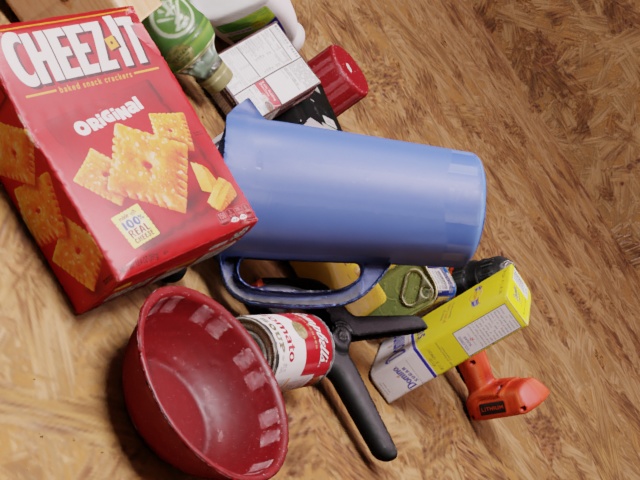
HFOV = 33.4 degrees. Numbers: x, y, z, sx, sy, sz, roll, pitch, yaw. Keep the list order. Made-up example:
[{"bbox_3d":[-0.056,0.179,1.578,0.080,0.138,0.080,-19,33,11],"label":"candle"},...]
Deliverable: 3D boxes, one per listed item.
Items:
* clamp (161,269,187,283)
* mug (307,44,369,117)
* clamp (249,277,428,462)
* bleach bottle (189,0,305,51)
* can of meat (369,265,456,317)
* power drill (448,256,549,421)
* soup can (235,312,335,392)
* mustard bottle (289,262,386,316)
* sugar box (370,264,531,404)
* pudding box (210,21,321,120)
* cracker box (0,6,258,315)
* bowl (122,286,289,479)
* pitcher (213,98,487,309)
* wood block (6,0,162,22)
[{"bbox_3d":[-0.146,-0.048,0.936,0.120,0.039,0.171,51,24,-23],"label":"clamp"},{"bbox_3d":[0.014,-0.205,1.418,0.093,0.082,0.117,57,22,3],"label":"mug"},{"bbox_3d":[0.014,0.107,1.019,0.209,0.036,0.164,29,51,-25],"label":"clamp"},{"bbox_3d":[-0.068,-0.265,1.275,0.250,0.103,0.068,18,55,-73],"label":"bleach bottle"},{"bbox_3d":[0.095,0.064,1.194,0.057,0.102,0.083,62,21,14],"label":"can of meat"},{"bbox_3d":[0.193,0.114,1.252,0.057,0.185,0.187,-28,92,-35],"label":"power drill"},{"bbox_3d":[-0.040,0.097,0.915,0.102,0.069,0.068,4,55,-62],"label":"soup can"},{"bbox_3d":[-0.007,0.001,1.125,0.191,0.058,0.096,57,28,3],"label":"mustard bottle"},{"bbox_3d":[0.138,0.099,1.132,0.048,0.176,0.093,55,22,-9],"label":"sugar box"},{"bbox_3d":[-0.068,-0.181,1.196,0.113,0.039,0.090,-35,87,-32],"label":"pudding box"},{"bbox_3d":[-0.165,-0.070,0.827,0.163,0.072,0.214,-25,83,-50],"label":"cracker box"},{"bbox_3d":[-0.095,0.116,0.792,0.162,0.055,0.162,44,25,-27],"label":"bowl"},{"bbox_3d":[0.021,-0.027,0.970,0.242,0.149,0.145,6,33,-6],"label":"pitcher"},{"bbox_3d":[-0.242,-0.262,0.930,0.206,0.091,0.090,57,21,-17],"label":"wood block"}]
